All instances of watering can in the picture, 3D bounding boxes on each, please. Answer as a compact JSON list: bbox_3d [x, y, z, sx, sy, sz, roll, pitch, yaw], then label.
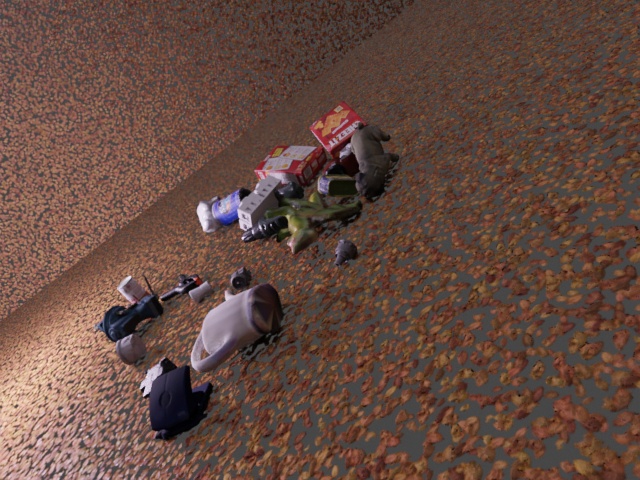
[{"bbox_3d":[-0.190,0.171,1.212,0.223,0.103,0.354,-29,20,17],"label":"watering can"}]

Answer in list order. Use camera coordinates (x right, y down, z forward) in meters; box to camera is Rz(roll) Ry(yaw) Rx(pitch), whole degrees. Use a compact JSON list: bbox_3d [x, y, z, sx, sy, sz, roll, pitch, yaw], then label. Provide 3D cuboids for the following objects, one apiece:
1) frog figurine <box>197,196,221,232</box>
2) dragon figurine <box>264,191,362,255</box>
[{"bbox_3d":[-0.435,-0.083,2.016,0.123,0.134,0.163,12,43,8],"label":"frog figurine"},{"bbox_3d":[0.004,-0.072,1.425,0.242,0.120,0.418,0,26,30],"label":"dragon figurine"}]
